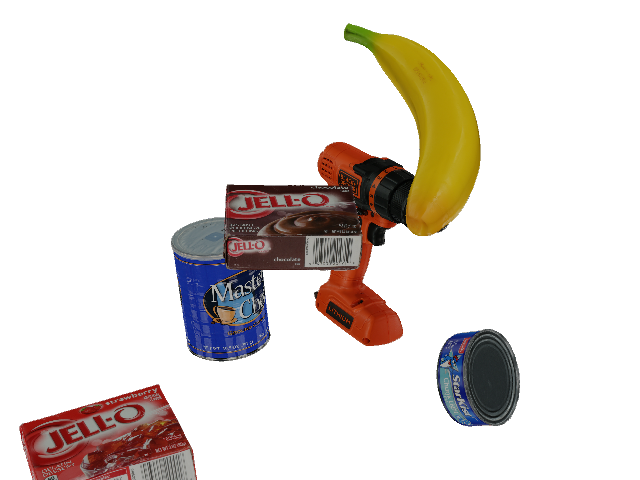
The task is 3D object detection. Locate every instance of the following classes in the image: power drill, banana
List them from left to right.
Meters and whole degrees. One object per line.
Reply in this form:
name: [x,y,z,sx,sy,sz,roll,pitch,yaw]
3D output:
power drill: [0.057,0.009,1.087,0.057,0.188,0.185,-9,28,-32]
banana: [0.066,-0.073,0.676,0.069,0.037,0.198,-7,45,-8]

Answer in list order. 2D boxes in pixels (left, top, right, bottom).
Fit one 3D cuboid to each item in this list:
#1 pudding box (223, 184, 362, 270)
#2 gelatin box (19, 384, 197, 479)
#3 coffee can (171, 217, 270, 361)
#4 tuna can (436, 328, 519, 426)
pudding box: [-0.025,-0.012,0.898,0.113,0.039,0.090,2,31,-6]
gelatin box: [-0.126,0.124,0.627,0.089,0.030,0.073,-14,27,-18]
coffee can: [-0.117,0.057,1.264,0.103,0.140,0.103,-4,26,2]
tuna can: [0.141,0.123,0.956,0.034,0.086,0.085,-12,-8,41]
